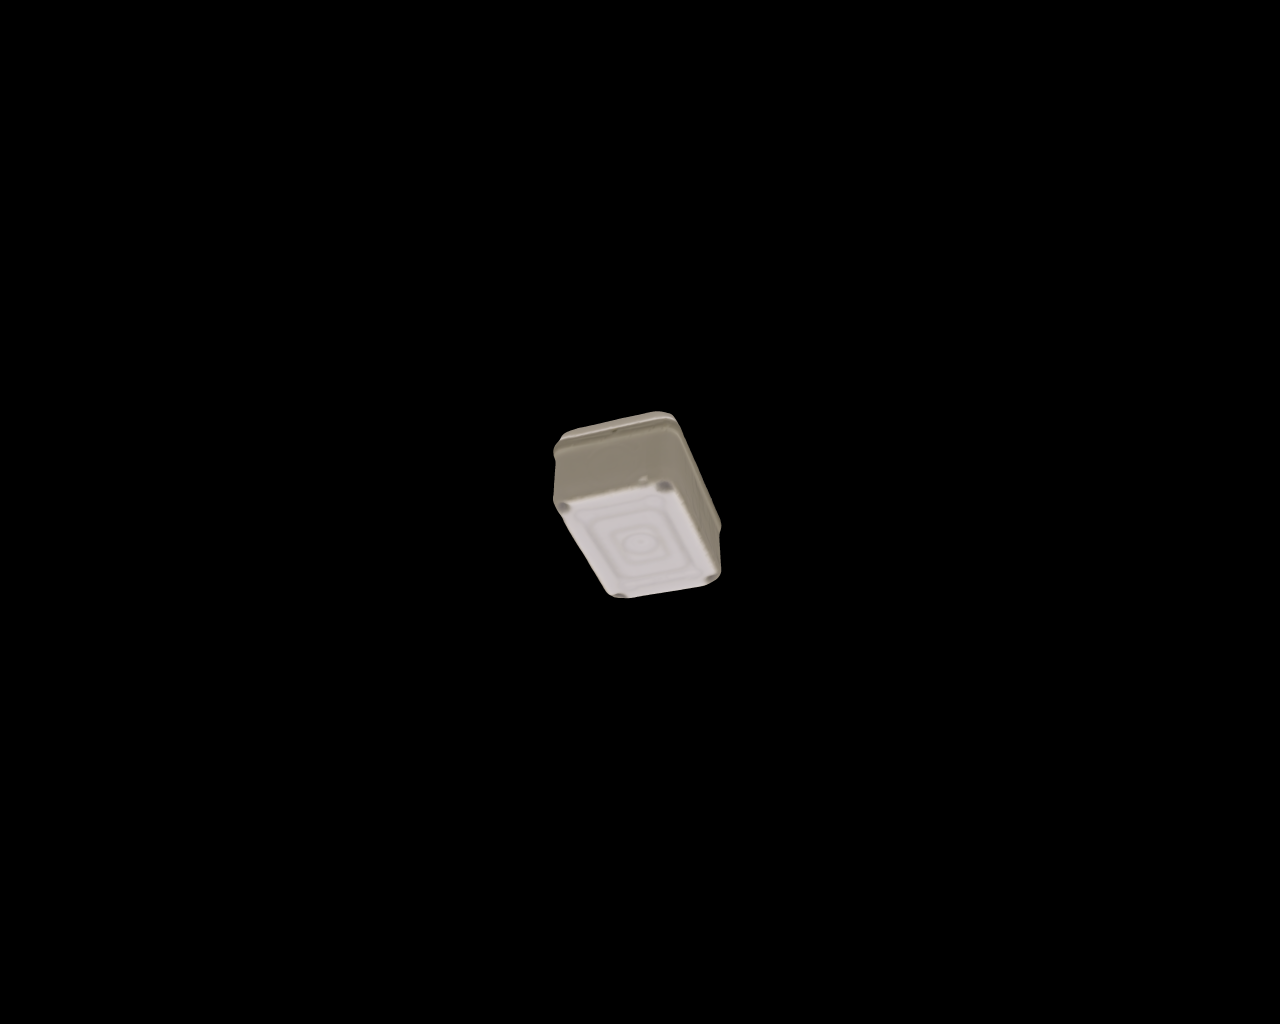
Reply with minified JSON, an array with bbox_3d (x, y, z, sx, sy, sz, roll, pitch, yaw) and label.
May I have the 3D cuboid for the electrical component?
[{"bbox_3d":[0.001,-0.003,0.650,0.078,0.057,0.113,-11,-39,14],"label":"electrical component"}]
